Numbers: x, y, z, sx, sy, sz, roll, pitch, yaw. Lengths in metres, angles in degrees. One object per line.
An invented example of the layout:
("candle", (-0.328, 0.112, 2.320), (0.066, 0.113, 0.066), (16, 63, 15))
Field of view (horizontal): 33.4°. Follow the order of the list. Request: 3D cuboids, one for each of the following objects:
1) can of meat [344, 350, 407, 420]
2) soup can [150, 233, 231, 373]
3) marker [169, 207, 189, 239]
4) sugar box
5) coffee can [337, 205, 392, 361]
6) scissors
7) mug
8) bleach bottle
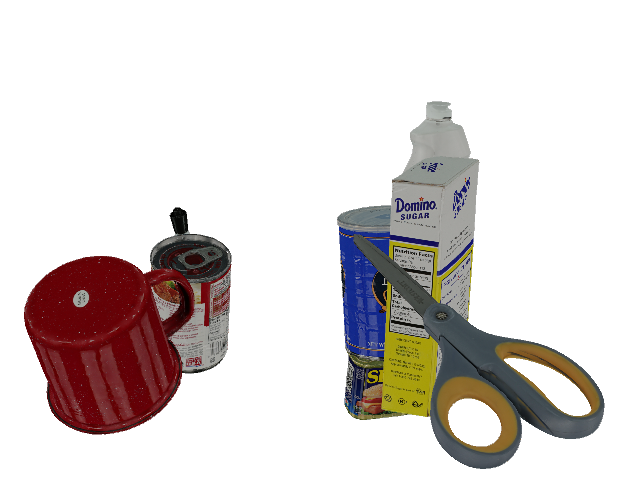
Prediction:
("can of meat", (0.083, 0.180, 1.379), (0.102, 0.084, 0.057), (-3, 24, -17))
("soup can", (-0.111, 0.055, 0.916), (0.068, 0.102, 0.068), (4, 34, -3))
("marker", (-0.151, 0.017, 1.206), (0.020, 0.121, 0.020), (-6, 30, 3))
("sugar box", (0.081, 0.032, 0.789), (0.048, 0.176, 0.093), (6, 17, 22))
("coffee can", (0.072, 0.041, 1.101), (0.103, 0.140, 0.103), (-3, 13, 1))
("scissors", (0.060, 0.059, 0.591), (0.096, 0.016, 0.202), (-34, 46, -31))
("mug", (-0.133, 0.059, 0.700), (0.117, 0.081, 0.093), (-30, 47, -22))
("bleach bottle", (0.133, -0.045, 1.322), (0.102, 0.251, 0.068), (-4, 17, -17))
